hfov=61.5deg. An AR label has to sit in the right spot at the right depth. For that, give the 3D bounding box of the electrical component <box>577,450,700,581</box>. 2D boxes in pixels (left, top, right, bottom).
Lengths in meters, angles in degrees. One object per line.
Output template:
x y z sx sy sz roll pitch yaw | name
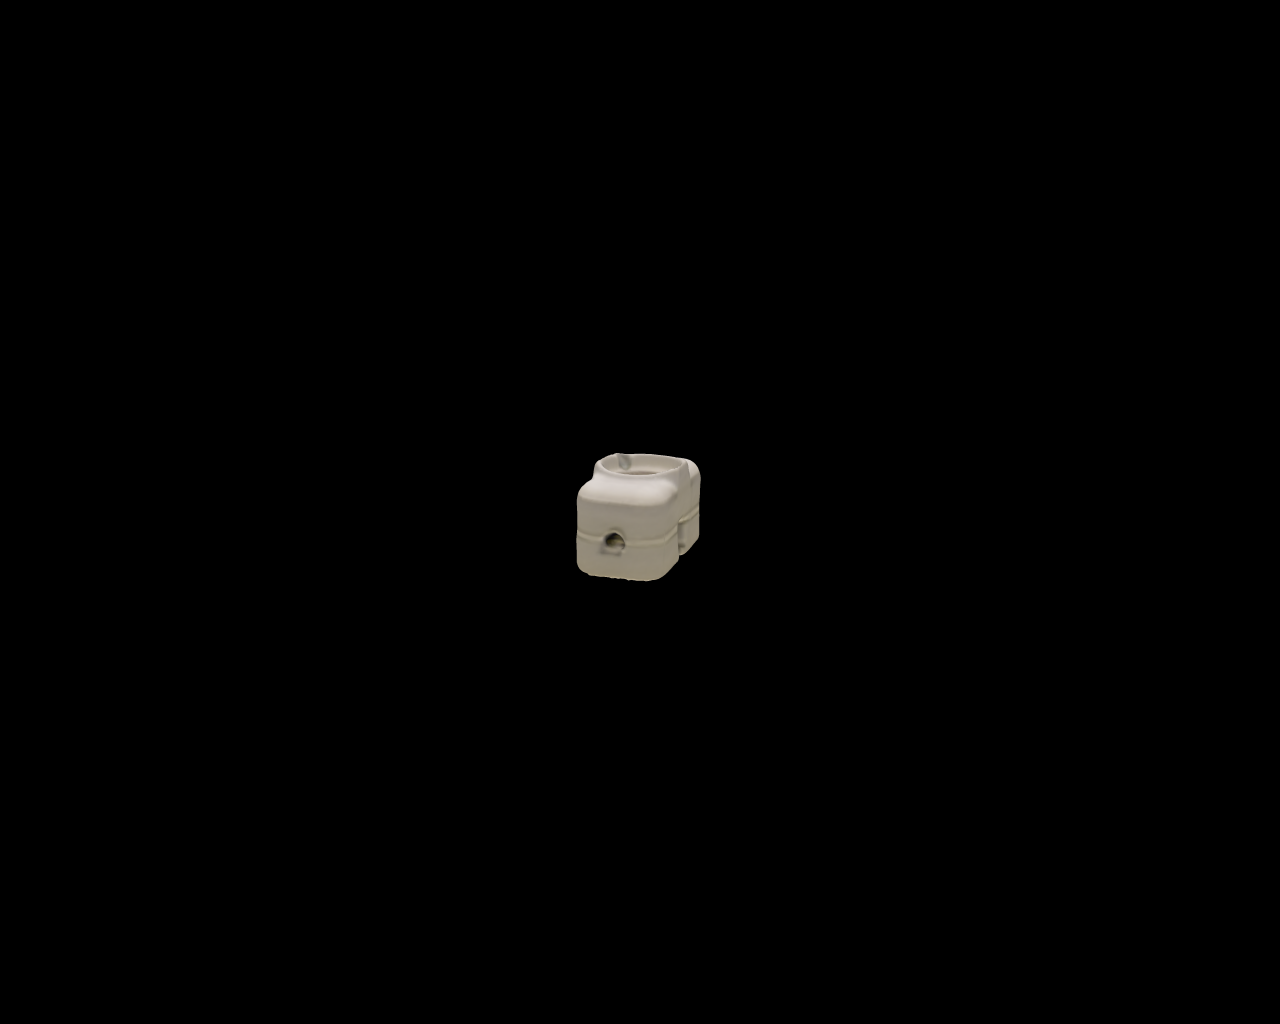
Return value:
0.001 -0.003 0.650 0.054 0.059 0.095 6 17 19 | electrical component
